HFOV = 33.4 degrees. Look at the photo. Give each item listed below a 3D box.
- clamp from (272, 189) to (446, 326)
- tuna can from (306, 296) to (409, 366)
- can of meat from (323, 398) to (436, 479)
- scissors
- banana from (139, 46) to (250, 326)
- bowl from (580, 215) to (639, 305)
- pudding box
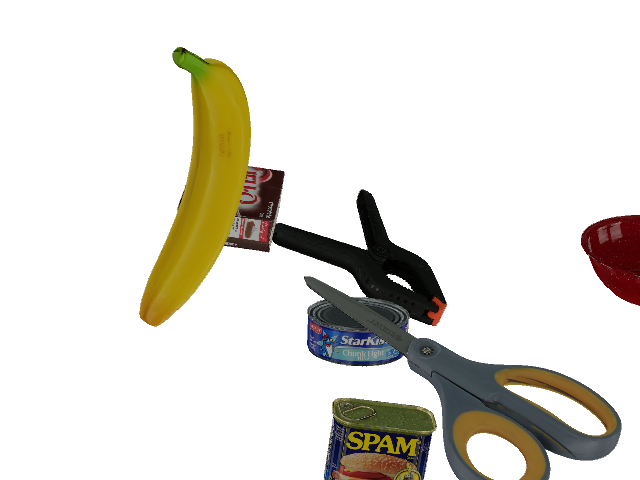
[{"bbox_3d":[0.053,0.024,1.215,0.164,0.036,0.210,-17,50,-37],"label":"clamp"},{"bbox_3d":[0.031,0.076,0.895,0.086,0.034,0.086,2,14,-1],"label":"tuna can"},{"bbox_3d":[0.056,0.208,1.050,0.102,0.084,0.057,7,16,-4],"label":"can of meat"},{"bbox_3d":[0.053,0.076,0.557,0.202,0.016,0.096,19,42,26],"label":"scissors"},{"bbox_3d":[-0.079,-0.036,0.682,0.069,0.198,0.037,-12,36,-35],"label":"banana"},{"bbox_3d":[0.362,0.028,1.157,0.162,0.055,0.162,-1,26,0],"label":"bowl"},{"bbox_3d":[-0.084,-0.035,1.016,0.090,0.039,0.113,7,31,0],"label":"pudding box"}]
